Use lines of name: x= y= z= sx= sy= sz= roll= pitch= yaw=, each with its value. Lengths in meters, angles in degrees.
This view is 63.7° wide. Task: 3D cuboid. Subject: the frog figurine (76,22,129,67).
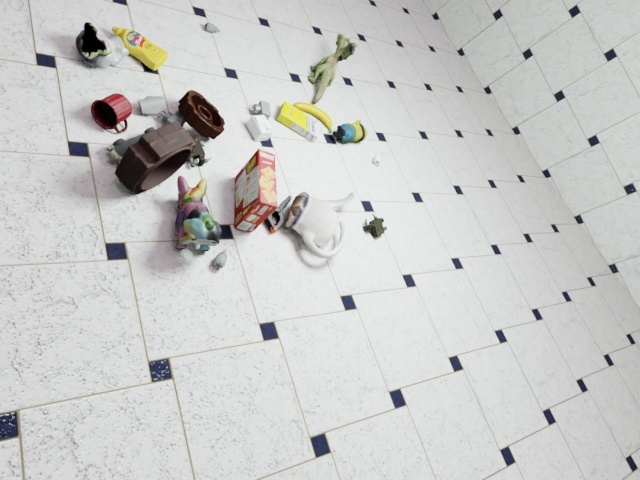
frog figurine: x=-0.700 y=-0.615 z=1.660 sx=0.137 sy=0.122 sz=0.160 roll=33 pitch=8 yaw=-3

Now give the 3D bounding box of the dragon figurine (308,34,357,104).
dragon figurine: x=0.067 y=-0.777 z=2.262 sx=0.121 sy=0.239 sz=0.421 roll=30 pitch=43 yaw=-25

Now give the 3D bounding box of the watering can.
watering can: x=0.005 y=-0.090 z=1.782 sx=0.223 sy=0.102 sz=0.356 roll=32 pitch=46 yaw=-14
